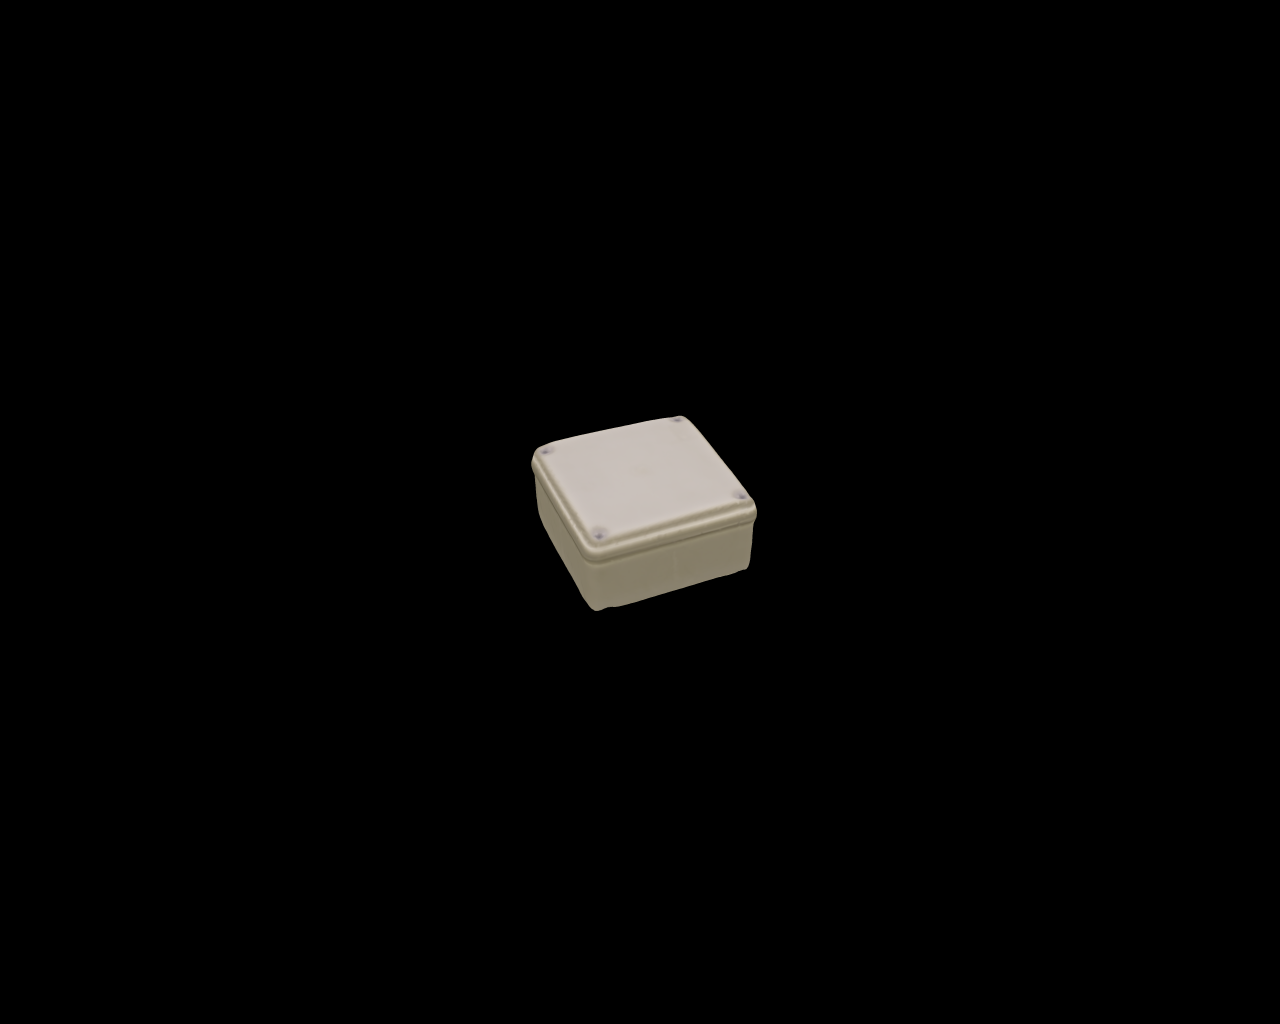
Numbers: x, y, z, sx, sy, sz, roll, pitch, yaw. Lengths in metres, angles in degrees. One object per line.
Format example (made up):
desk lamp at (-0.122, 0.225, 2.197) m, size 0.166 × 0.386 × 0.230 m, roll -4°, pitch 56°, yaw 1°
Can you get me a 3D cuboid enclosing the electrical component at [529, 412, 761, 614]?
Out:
electrical component at (0.001, -0.003, 0.650) m, size 0.109 × 0.056 × 0.109 m, roll -14°, pitch 40°, yaw -17°
